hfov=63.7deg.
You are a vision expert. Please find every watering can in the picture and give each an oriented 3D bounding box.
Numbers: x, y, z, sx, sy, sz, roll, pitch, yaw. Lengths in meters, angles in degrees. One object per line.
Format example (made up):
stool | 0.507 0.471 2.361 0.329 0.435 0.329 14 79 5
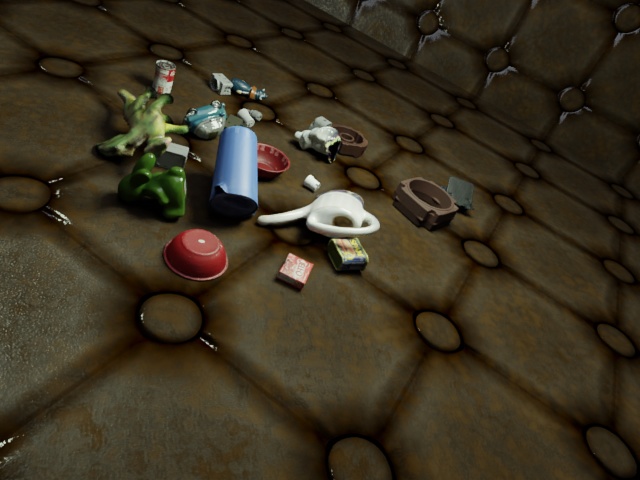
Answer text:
watering can | 0.005 -0.077 1.526 0.348 0.102 0.228 7 25 5

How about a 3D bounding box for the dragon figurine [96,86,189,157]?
dragon figurine | -0.549 -0.333 1.503 0.413 0.119 0.247 23 53 32

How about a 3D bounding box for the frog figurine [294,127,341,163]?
frog figurine | -0.007 -0.372 1.904 0.161 0.123 0.136 31 1 24
